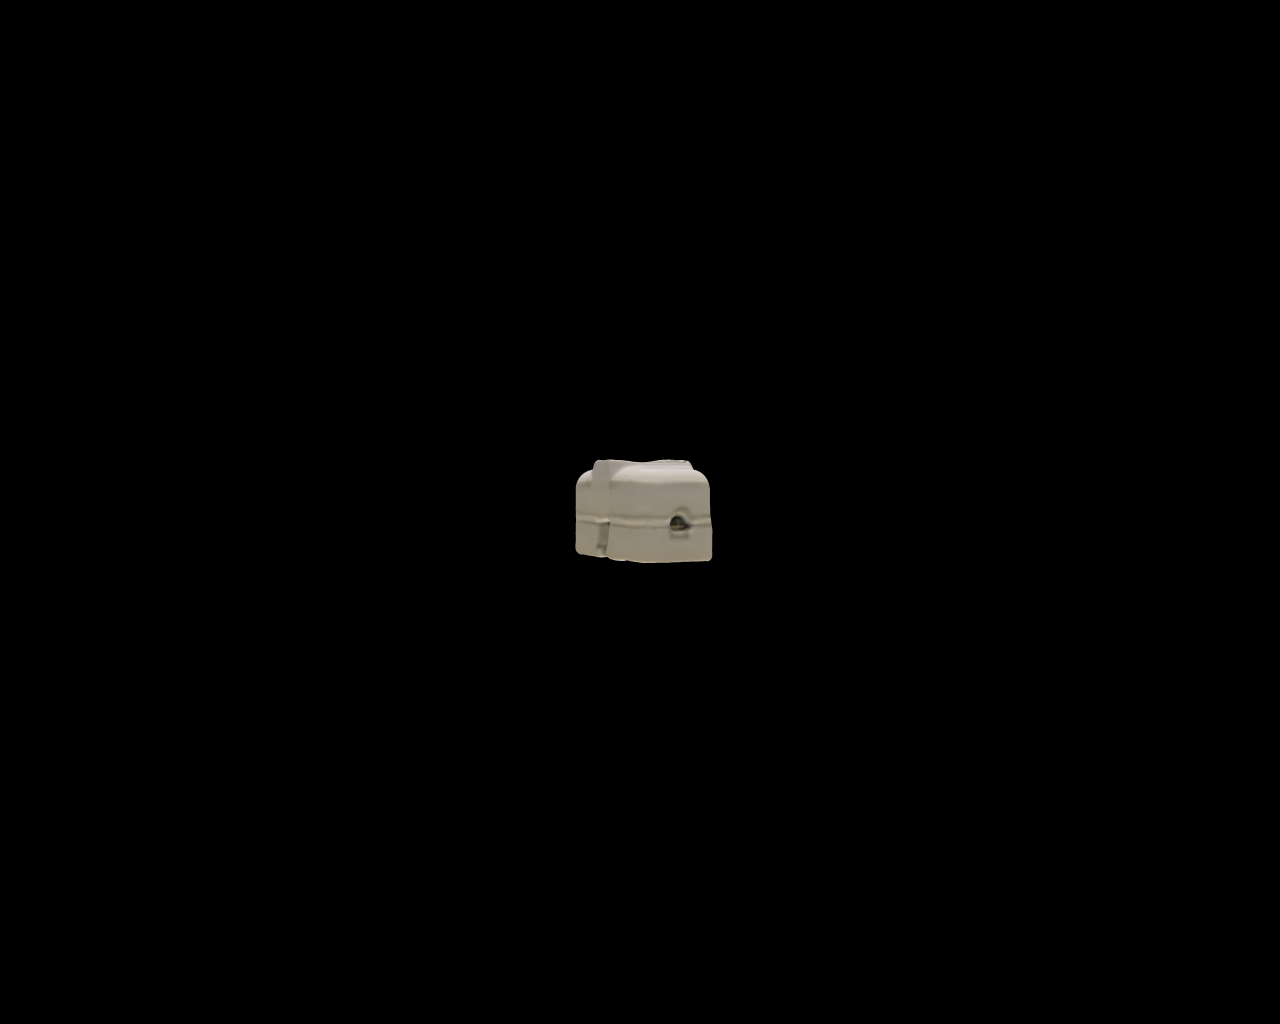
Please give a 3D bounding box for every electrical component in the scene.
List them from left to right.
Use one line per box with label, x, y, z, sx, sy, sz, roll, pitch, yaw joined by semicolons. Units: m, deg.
electrical component;0.001;-0.003;0.650;0.054;0.059;0.095;-1;3;-28
